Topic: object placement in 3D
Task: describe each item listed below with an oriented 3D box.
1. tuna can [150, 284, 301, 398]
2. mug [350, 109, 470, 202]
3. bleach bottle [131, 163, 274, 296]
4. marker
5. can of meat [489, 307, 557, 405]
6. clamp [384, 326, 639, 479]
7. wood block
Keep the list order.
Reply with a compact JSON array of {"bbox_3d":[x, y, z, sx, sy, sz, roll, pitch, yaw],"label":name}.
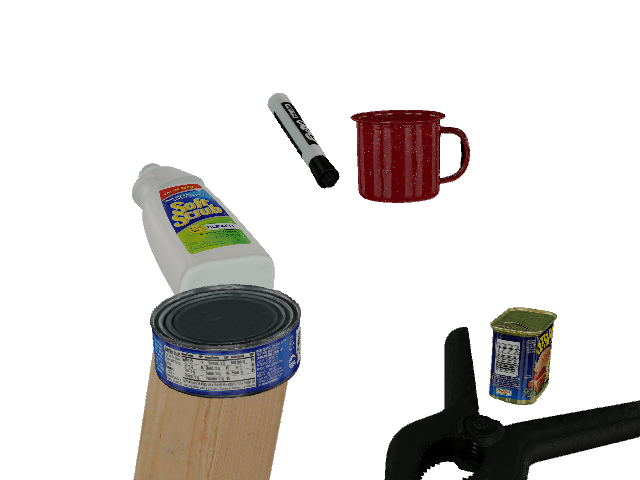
[{"bbox_3d":[-0.053,0.057,0.611,0.086,0.034,0.086,-1,20,0],"label":"tuna can"},{"bbox_3d":[0.090,-0.084,1.059,0.117,0.081,0.093,0,14,6],"label":"mug"},{"bbox_3d":[-0.140,-0.013,1.095,0.102,0.068,0.251,-9,32,-26],"label":"bleach bottle"},{"bbox_3d":[-0.014,-0.082,0.876,0.020,0.020,0.121,0,38,-28],"label":"marker"},{"bbox_3d":[0.224,0.127,1.184,0.058,0.084,0.102,7,12,24],"label":"can of meat"},{"bbox_3d":[0.104,0.133,0.734,0.209,0.036,0.165,-27,38,-35],"label":"clamp"},{"bbox_3d":[-0.098,0.170,0.947,0.090,0.206,0.090,21,18,33],"label":"wood block"}]
